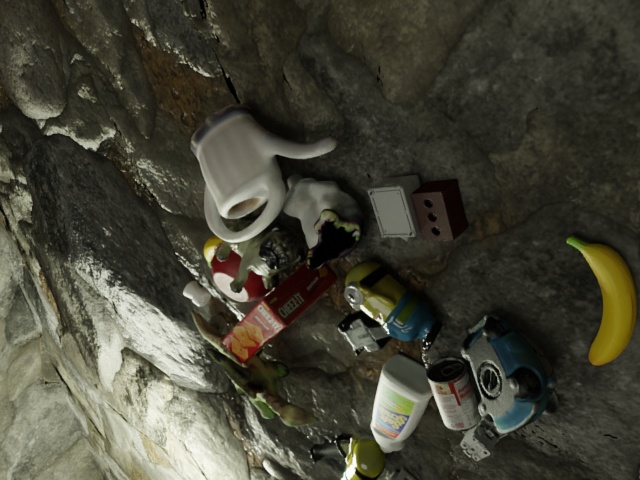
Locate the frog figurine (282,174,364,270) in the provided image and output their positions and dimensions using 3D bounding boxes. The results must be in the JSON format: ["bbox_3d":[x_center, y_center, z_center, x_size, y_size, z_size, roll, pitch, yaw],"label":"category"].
[{"bbox_3d":[0.003,-0.045,0.887,0.163,0.123,0.134,-117,16,-49],"label":"frog figurine"}]

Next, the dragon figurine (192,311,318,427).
[{"bbox_3d":[-0.172,0.267,1.117,0.413,0.123,0.239,36,166,16],"label":"dragon figurine"}]

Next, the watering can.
[{"bbox_3d":[-0.115,-0.140,0.887,0.342,0.104,0.227,-38,70,39],"label":"watering can"}]
